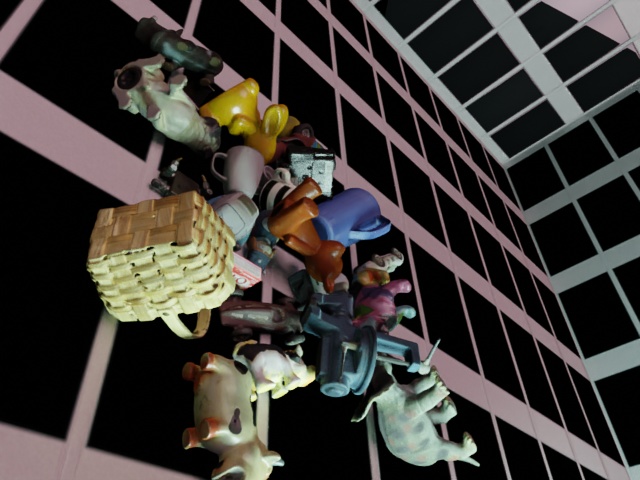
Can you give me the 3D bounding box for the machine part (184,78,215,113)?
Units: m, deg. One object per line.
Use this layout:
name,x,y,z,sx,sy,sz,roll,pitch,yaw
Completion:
machine part,-0.276,-0.304,1.133,0.084,0.039,0.139,44,33,-12

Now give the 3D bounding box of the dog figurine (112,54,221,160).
dog figurine,-0.288,-0.242,1.025,0.172,0.121,0.190,43,-5,22

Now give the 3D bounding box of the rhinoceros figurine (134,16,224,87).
rhinoceros figurine,-0.291,-0.400,1.126,0.190,0.073,0.112,22,36,-23

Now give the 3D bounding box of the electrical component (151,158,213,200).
electrical component,-0.246,-0.098,0.967,0.102,0.045,0.078,40,32,-26

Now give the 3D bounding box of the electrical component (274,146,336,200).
electrical component,-0.035,-0.149,1.199,0.134,0.114,0.058,1,23,-12

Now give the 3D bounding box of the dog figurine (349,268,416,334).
dog figurine,0.097,0.161,1.161,0.219,0.192,0.108,-31,127,-37

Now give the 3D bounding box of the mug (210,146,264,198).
mug,-0.168,-0.130,1.083,0.109,0.081,0.107,22,51,-28

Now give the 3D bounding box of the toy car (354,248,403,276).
toy car,0.151,0.067,1.361,0.201,0.073,0.056,-12,68,-58

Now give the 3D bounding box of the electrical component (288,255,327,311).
electrical component,-0.026,0.085,1.109,0.074,0.048,0.119,8,54,-53

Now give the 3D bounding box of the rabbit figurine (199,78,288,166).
rabbit figurine,-0.144,-0.242,1.138,0.173,0.162,0.122,64,11,-10

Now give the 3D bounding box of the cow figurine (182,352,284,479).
cow figurine,-0.124,0.264,0.759,0.127,0.085,0.195,19,45,-38

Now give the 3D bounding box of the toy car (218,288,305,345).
toy car,-0.096,0.136,0.951,0.202,0.053,0.089,20,49,-50

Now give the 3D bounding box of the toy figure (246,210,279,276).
toy figure,-0.115,0.004,1.052,0.064,0.057,0.154,9,43,-2

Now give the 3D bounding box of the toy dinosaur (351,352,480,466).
toy dinosaur,0.181,0.363,1.058,0.131,0.192,0.404,-102,165,-68

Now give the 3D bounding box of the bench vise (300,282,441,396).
bench vise,0.082,0.183,0.961,0.241,0.128,0.224,15,37,-11

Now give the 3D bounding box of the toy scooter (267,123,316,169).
toy scooter,-0.078,-0.189,1.251,0.184,0.075,0.135,-23,108,-33

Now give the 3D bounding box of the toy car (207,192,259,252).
toy car,-0.162,-0.035,0.973,0.109,0.103,0.162,53,32,-8

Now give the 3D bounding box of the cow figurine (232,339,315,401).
cow figurine,-0.076,0.210,0.898,0.167,0.068,0.098,10,47,-53

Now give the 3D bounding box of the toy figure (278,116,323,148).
toy figure,-0.045,-0.235,1.349,0.180,0.089,0.082,33,-5,-27

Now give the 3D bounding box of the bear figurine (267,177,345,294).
bear figurine,-0.005,-0.001,1.041,0.195,0.132,0.120,44,27,-18
